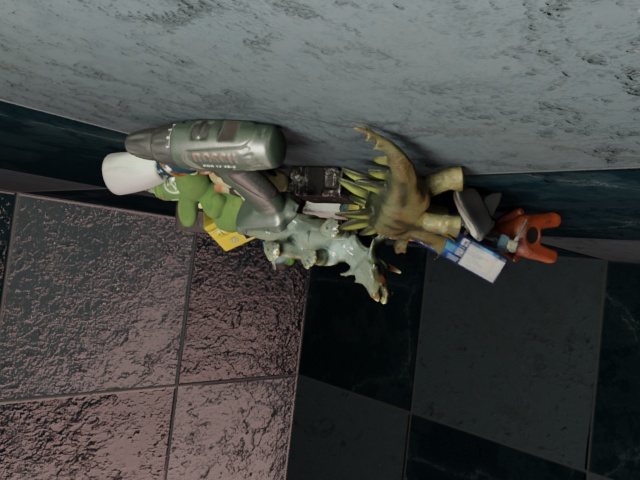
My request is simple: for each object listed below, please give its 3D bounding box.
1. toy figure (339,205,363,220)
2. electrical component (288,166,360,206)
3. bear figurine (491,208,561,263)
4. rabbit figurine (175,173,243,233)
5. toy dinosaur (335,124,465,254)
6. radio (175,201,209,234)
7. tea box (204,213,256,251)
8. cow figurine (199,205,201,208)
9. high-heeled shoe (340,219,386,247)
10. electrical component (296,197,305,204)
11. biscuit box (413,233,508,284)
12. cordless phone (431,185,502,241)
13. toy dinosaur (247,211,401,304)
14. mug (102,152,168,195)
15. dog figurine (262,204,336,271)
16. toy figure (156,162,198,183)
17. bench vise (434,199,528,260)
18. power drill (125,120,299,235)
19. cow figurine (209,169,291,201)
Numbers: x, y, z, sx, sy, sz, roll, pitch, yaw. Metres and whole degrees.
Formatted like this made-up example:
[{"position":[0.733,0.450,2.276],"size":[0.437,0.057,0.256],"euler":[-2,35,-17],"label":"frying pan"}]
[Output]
[{"position":[0.095,-0.076,1.120],"size":[0.082,0.089,0.180],"euler":[-6,-170,-15],"label":"toy figure"},{"position":[0.021,-0.099,1.012],"size":[0.115,0.058,0.134],"euler":[7,178,30],"label":"electrical component"},{"position":[0.433,-0.012,1.243],"size":[0.132,0.120,0.196],"euler":[4,180,-23],"label":"bear figurine"},{"position":[-0.224,-0.098,1.095],"size":[0.170,0.121,0.159],"euler":[36,134,-28],"label":"rabbit figurine"},{"position":[0.124,-0.057,0.847],"size":[0.199,0.105,0.471],"euler":[2,160,5],"label":"toy dinosaur"},{"position":[-0.275,-0.076,1.454],"size":[0.230,0.073,0.131],"euler":[6,-146,-10],"label":"radio"},{"position":[-0.173,-0.054,1.242],"size":[0.170,0.068,0.098],"euler":[-26,135,12],"label":"tea box"},{"position":[-0.265,-0.117,1.285],"size":[0.168,0.068,0.098],"euler":[3,170,33],"label":"cow figurine"},{"position":[0.066,-0.038,1.383],"size":[0.145,0.086,0.249],"euler":[8,-158,-36],"label":"high-heeled shoe"},{"position":[-0.073,-0.110,1.411],"size":[0.063,0.021,0.094],"euler":[7,178,13],"label":"electrical component"},{"position":[0.262,0.011,1.059],"size":[0.203,0.059,0.063],"euler":[30,-173,8],"label":"biscuit box"},{"position":[0.240,-0.067,1.019],"size":[0.184,0.088,0.146],"euler":[20,-179,13],"label":"cordless phone"},{"position":[-0.008,0.000,1.132],"size":[0.405,0.131,0.192],"euler":[22,-175,38],"label":"toy dinosaur"},{"position":[-0.344,-0.129,1.041],"size":[0.107,0.080,0.109],"euler":[-4,169,18],"label":"mug"},{"position":[-0.046,-0.024,1.418],"size":[0.219,0.108,0.192],"euler":[-23,-142,-10],"label":"dog figurine"},{"position":[-0.233,-0.131,0.882],"size":[0.058,0.064,0.155],"euler":[-14,-173,-27],"label":"toy figure"},{"position":[0.316,-0.020,1.168],"size":[0.241,0.129,0.223],"euler":[22,172,31],"label":"bench vise"},{"position":[-0.136,-0.094,0.775],"size":[0.232,0.086,0.207],"euler":[-2,142,26],"label":"power drill"},{"position":[-0.121,-0.105,0.953],"size":[0.127,0.085,0.194],"euler":[12,179,33],"label":"cow figurine"}]
